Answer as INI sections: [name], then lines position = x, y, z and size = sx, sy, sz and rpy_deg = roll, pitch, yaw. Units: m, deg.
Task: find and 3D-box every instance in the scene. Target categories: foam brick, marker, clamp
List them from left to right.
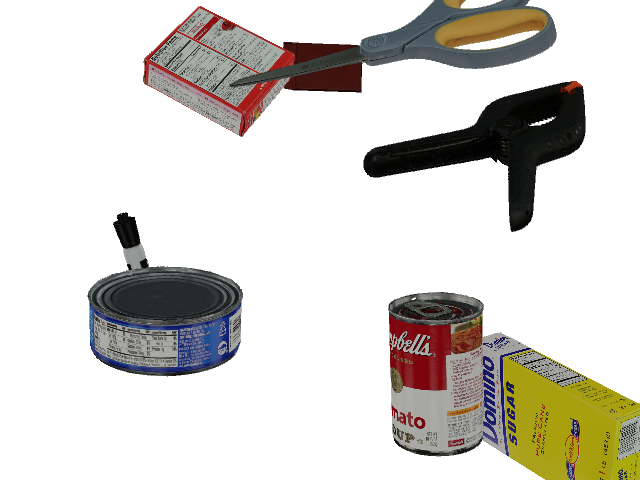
[marker]
position = -0.151, 0.034, 0.909
size = 0.020, 0.121, 0.020
rpy_deg = -13, 18, 4
[foam brick]
position = 0.002, -0.189, 1.164
size = 0.078, 0.051, 0.053
rpy_deg = -1, 11, -16
[clamp]
position = 0.164, -0.078, 0.897
size = 0.209, 0.036, 0.165
rpy_deg = -28, 39, -27

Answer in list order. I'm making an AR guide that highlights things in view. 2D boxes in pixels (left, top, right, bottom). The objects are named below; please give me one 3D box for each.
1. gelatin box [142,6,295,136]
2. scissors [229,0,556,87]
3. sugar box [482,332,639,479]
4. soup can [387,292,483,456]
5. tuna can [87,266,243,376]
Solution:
[gelatin box]
position = -0.075, -0.126, 0.790
size = 0.089, 0.073, 0.030
rpy_deg = 28, -34, 11
[scissors]
position = 0.047, -0.132, 0.669
size = 0.202, 0.096, 0.016
rpy_deg = 0, -44, 22
[sugar box]
position = 0.197, 0.154, 0.920
size = 0.048, 0.093, 0.176
rpy_deg = -11, 21, -35
[soup can]
position = 0.084, 0.095, 0.771
size = 0.068, 0.102, 0.068
rpy_deg = -2, 14, 0
[tuna can]
position = -0.087, 0.044, 0.600
size = 0.086, 0.034, 0.086
rpy_deg = 2, 18, -1
